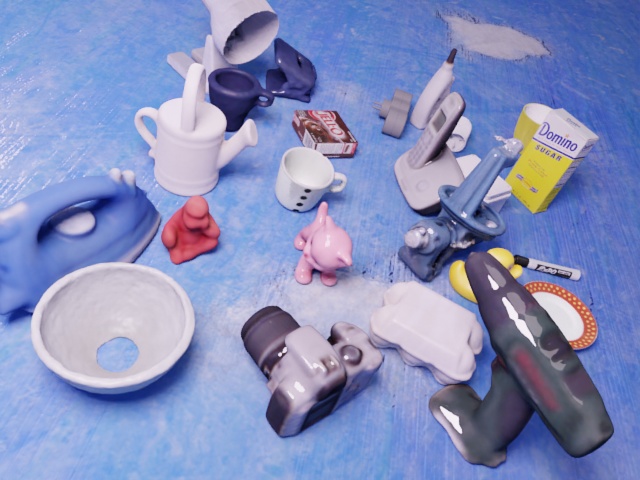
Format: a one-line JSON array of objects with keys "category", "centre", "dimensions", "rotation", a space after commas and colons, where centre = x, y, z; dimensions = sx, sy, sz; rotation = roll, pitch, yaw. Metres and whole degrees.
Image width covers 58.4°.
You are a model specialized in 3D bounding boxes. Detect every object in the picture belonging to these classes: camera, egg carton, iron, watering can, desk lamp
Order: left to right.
[{"category": "iron", "centre": [-0.296, -0.025, 0.701], "dimensions": [0.118, 0.141, 0.259], "rotation": [37, 45, 18]}, {"category": "watering can", "centre": [-0.182, -0.168, 0.852], "dimensions": [0.173, 0.194, 0.100], "rotation": [-3, 47, -22]}, {"category": "desk lamp", "centre": [-0.184, -0.378, 1.051], "dimensions": [0.118, 0.213, 0.202], "rotation": [-28, 60, -39]}, {"category": "camera", "centre": [-0.018, 0.131, 0.674], "dimensions": [0.143, 0.101, 0.136], "rotation": [-22, 57, -36]}, {"category": "egg carton", "centre": [0.143, 0.123, 0.765], "dimensions": [0.150, 0.069, 0.107], "rotation": [28, 43, 9]}]

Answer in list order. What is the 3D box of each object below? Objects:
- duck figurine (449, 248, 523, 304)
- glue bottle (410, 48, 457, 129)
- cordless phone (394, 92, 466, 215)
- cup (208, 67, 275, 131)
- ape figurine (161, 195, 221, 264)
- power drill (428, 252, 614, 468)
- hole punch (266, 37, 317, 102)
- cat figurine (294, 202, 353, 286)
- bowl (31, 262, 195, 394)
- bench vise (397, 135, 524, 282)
[{"category": "duck figurine", "centre": [0.256, 0.047, 0.872], "dimensions": [0.104, 0.086, 0.077], "rotation": [17, 43, -3]}, {"category": "glue bottle", "centre": [0.243, -0.311, 1.169], "dimensions": [0.078, 0.173, 0.037], "rotation": [-28, 60, -39]}, {"category": "cordless phone", "centre": [0.205, -0.146, 0.978], "dimensions": [0.094, 0.185, 0.147], "rotation": [0, 46, -20]}, {"category": "cup", "centre": [-0.143, -0.239, 1.012], "dimensions": [0.118, 0.095, 0.091], "rotation": [15, 43, -5]}, {"category": "ape figurine", "centre": [-0.173, -0.021, 0.780], "dimensions": [0.078, 0.092, 0.076], "rotation": [11, 43, -9]}, {"category": "power drill", "centre": [0.207, 0.156, 0.652], "dimensions": [0.076, 0.208, 0.229], "rotation": [-16, 53, -32]}, {"category": "hole punch", "centre": [-0.054, -0.346, 1.157], "dimensions": [0.101, 0.091, 0.108], "rotation": [7, 44, -13]}, {"category": "cat figurine", "centre": [0.007, 0.003, 0.802], "dimensions": [0.067, 0.118, 0.127], "rotation": [7, 44, -13]}, {"category": "bowl", "centre": [-0.227, 0.108, 0.640], "dimensions": [0.167, 0.075, 0.167], "rotation": [11, 43, -10]}, {"category": "bench vise", "centre": [0.221, -0.041, 0.850], "dimensions": [0.121, 0.220, 0.208], "rotation": [32, 44, 14]}]
